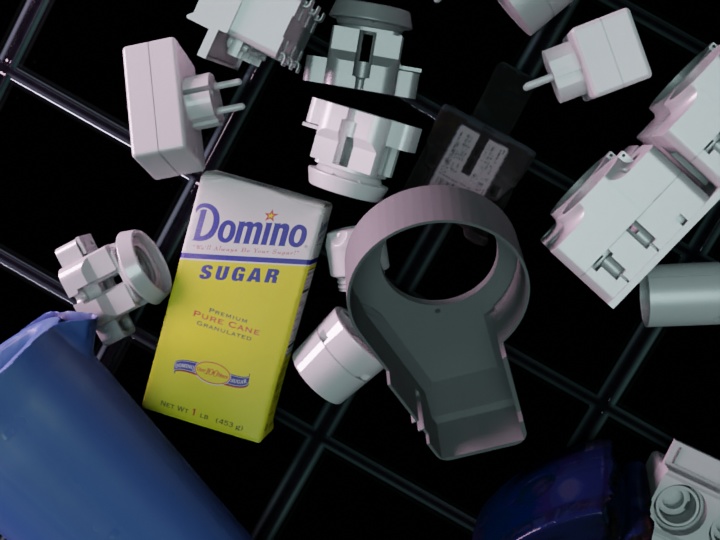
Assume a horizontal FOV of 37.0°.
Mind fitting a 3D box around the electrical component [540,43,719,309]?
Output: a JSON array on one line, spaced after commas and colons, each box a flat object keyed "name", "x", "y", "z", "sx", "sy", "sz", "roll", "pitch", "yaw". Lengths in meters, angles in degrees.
[{"name": "electrical component", "x": 0.201, "y": -0.070, "z": 0.701, "sx": 0.060, "sy": 0.105, "sz": 0.186, "roll": 42, "pitch": 98, "yaw": 0}]

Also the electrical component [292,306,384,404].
[{"name": "electrical component", "x": -0.014, "y": 0.061, "z": 0.761, "sx": 0.047, "sy": 0.055, "sz": 0.055, "roll": -44, "pitch": 91, "yaw": 12}]

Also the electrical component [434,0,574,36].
[{"name": "electrical component", "x": 0.073, "y": -0.212, "z": 0.723, "sx": 0.074, "sy": 0.052, "sz": 0.138, "roll": -39, "pitch": 92, "yaw": 8}]

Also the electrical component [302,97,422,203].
[{"name": "electrical component", "x": -0.003, "y": -0.081, "z": 0.741, "sx": 0.078, "sy": 0.058, "sz": 0.057, "roll": 19, "pitch": 99, "yaw": 19}]

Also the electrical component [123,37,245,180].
[{"name": "electrical component", "x": -0.117, "y": -0.114, "z": 0.741, "sx": 0.076, "sy": 0.047, "sz": 0.083, "roll": -10, "pitch": 74, "yaw": 6}]

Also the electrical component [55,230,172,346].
[{"name": "electrical component", "x": -0.172, "y": 0.006, "z": 0.768, "sx": 0.057, "sy": 0.058, "sz": 0.078, "roll": -26, "pitch": 93, "yaw": 11}]

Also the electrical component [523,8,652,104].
[{"name": "electrical component", "x": 0.146, "y": -0.135, "z": 0.718, "sx": 0.077, "sy": 0.065, "sz": 0.047, "roll": -20, "pitch": 94, "yaw": 7}]

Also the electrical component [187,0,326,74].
[{"name": "electrical component", "x": -0.064, "y": -0.166, "z": 0.706, "sx": 0.063, "sy": 0.121, "sz": 0.078, "roll": 26, "pitch": 98, "yaw": 0}]

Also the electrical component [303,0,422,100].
[{"name": "electrical component", "x": 0.004, "y": -0.151, "z": 0.734, "sx": 0.078, "sy": 0.058, "sz": 0.057, "roll": 10, "pitch": 99, "yaw": 0}]

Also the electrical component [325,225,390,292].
[{"name": "electrical component", "x": 0.000, "y": 0.000, "z": 0.758, "sx": 0.043, "sy": 0.043, "sz": 0.062, "roll": -8, "pitch": 96, "yaw": 6}]

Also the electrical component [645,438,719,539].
[{"name": "electrical component", "x": 0.253, "y": 0.174, "z": 0.744, "sx": 0.121, "sy": 0.063, "sz": 0.078, "roll": 25, "pitch": 98, "yaw": 2}]

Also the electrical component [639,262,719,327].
[{"name": "electrical component", "x": 0.237, "y": 0.016, "z": 0.738, "sx": 0.081, "sy": 0.043, "sz": 0.043, "roll": -3, "pitch": 96, "yaw": 6}]
